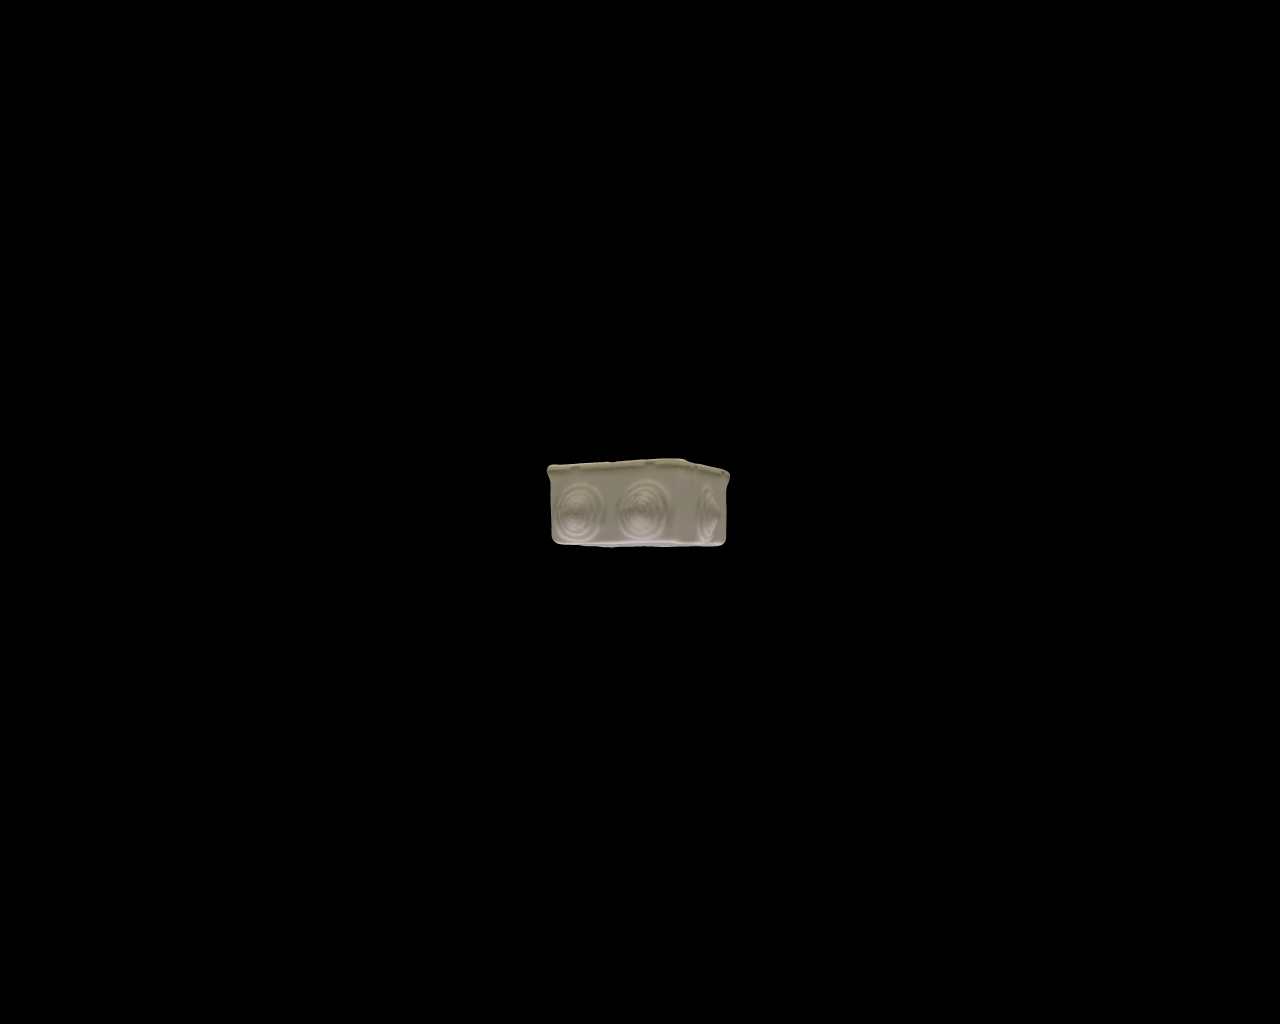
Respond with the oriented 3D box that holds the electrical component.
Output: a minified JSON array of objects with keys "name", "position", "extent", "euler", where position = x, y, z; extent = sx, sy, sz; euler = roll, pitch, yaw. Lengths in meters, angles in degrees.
[{"name":"electrical component","position":[0.001,-0.003,0.650],"extent":[0.100,0.048,0.100],"euler":[-1,-3,24]}]
